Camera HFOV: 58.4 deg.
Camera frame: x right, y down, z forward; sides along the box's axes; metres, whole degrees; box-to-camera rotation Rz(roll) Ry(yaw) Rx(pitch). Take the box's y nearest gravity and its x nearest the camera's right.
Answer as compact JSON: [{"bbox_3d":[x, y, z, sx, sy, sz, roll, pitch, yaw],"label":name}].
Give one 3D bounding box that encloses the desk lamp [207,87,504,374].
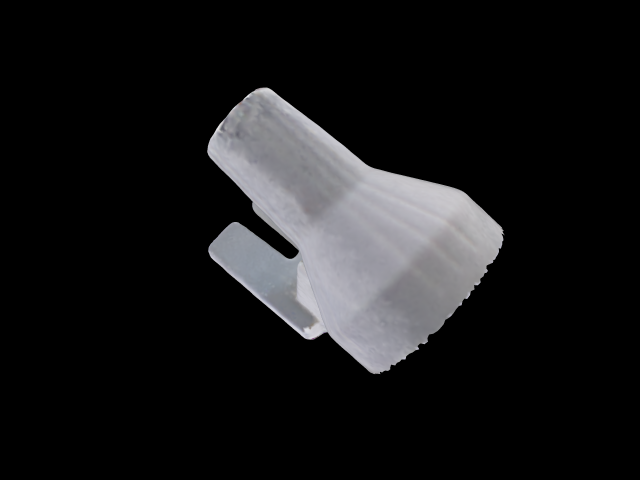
[{"bbox_3d":[0.004,0.001,0.400,0.203,0.213,0.118,37,71,15],"label":"desk lamp"}]
